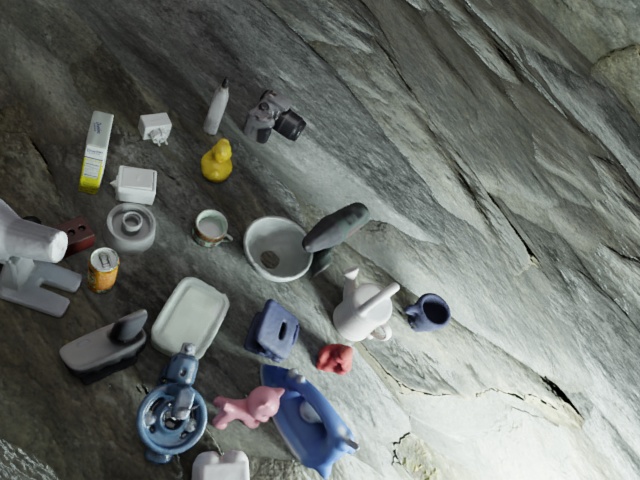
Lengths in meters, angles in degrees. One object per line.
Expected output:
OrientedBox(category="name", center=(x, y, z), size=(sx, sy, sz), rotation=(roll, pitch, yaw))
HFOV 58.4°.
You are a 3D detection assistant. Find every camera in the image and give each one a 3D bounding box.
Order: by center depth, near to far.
OrientedBox(category="camera", center=(-0.110, -0.319, 1.514), size=(0.137, 0.100, 0.143), rotation=(34, 52, -4))

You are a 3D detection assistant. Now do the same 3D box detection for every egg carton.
OrientedBox(category="egg carton", center=(-0.179, 0.459, 1.033), size=(0.107, 0.069, 0.150), rotation=(5, 59, -23))

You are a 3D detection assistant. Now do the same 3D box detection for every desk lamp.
OrientedBox(category="desk lamp", center=(-0.538, 0.024, 1.029), size=(0.203, 0.213, 0.118), rotation=(22, 54, -12))

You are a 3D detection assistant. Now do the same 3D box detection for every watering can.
OrientedBox(category="watering can", center=(0.105, 0.142, 1.282), size=(0.173, 0.193, 0.101), rotation=(38, 52, 0))

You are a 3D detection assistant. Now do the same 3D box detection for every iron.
OrientedBox(category="iron", center=(-0.023, 0.334, 1.138), size=(0.119, 0.141, 0.258), rotation=(-32, 78, -36))

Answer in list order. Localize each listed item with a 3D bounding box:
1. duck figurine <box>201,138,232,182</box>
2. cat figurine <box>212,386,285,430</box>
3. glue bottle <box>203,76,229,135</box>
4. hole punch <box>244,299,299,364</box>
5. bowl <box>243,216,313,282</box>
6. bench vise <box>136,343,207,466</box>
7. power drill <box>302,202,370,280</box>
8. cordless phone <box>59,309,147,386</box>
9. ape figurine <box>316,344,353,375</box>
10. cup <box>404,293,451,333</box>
OrientedBox(category="duck figurine", center=(-0.243, -0.199, 1.386), size=(0.078, 0.086, 0.104), rotation=(18, 55, -15))
OrientedBox(category="cat figurine", center=(-0.135, 0.320, 1.107), size=(0.128, 0.117, 0.067), rotation=(4, 60, -24))
OrientedBox(category="glue bottle", center=(-0.249, -0.341, 1.414), size=(0.037, 0.173, 0.078), rotation=(16, 55, -16))
OrientedBox(category="hole punch", center=(-0.094, 0.193, 1.220), size=(0.101, 0.091, 0.109), rotation=(24, 54, -11))
OrientedBox(category="bowl", center=(-0.104, 0.031, 1.323), size=(0.168, 0.074, 0.167), rotation=(12, 57, -19))
OrientedBox(category="bench vise", center=(-0.260, 0.273, 1.010), size=(0.122, 0.219, 0.207), rotation=(1, 61, -25))
OrientedBox(category="power drill", center=(0.012, 0.005, 1.311), size=(0.075, 0.208, 0.230), rotation=(48, 53, 7))
OrientedBox(category="cordless phone", center=(-0.383, 0.177, 1.030), size=(0.148, 0.185, 0.094), rotation=(-27, 75, -35))
OrientedBox(category="ape figurine", center=(0.041, 0.255, 1.248), size=(0.076, 0.092, 0.078), rotation=(-35, 80, -36))
OrientedBox(category="cup", center=(0.243, 0.185, 1.386), size=(0.118, 0.094, 0.091), rotation=(8, 58, -21))
